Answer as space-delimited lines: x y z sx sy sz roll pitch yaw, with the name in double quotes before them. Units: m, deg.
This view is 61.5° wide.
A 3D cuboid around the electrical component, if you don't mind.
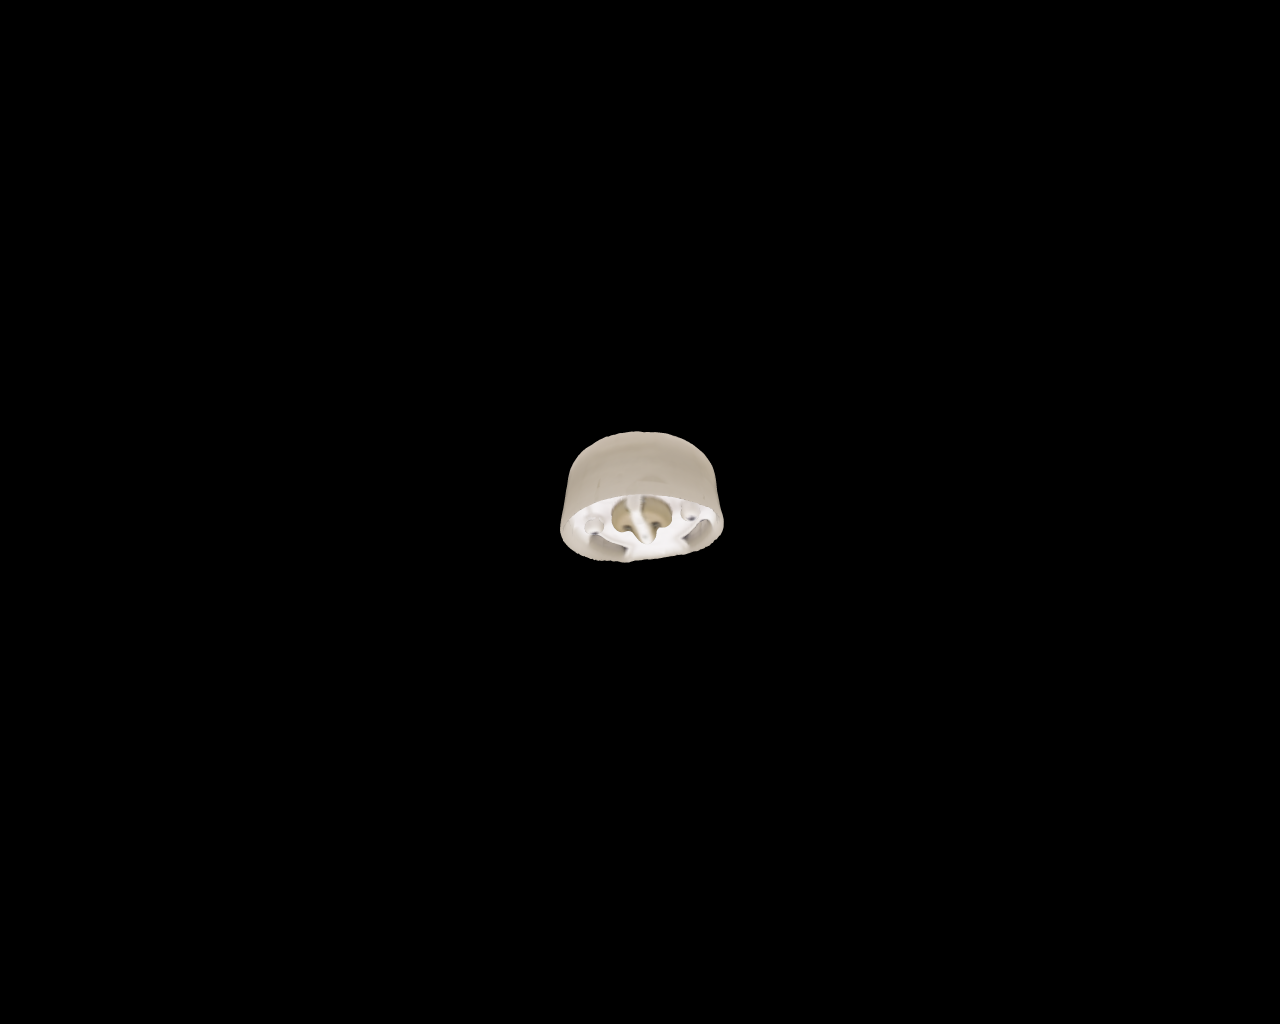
"electrical component" 0.001 -0.003 0.650 0.099 0.064 0.099 0 -38 0
